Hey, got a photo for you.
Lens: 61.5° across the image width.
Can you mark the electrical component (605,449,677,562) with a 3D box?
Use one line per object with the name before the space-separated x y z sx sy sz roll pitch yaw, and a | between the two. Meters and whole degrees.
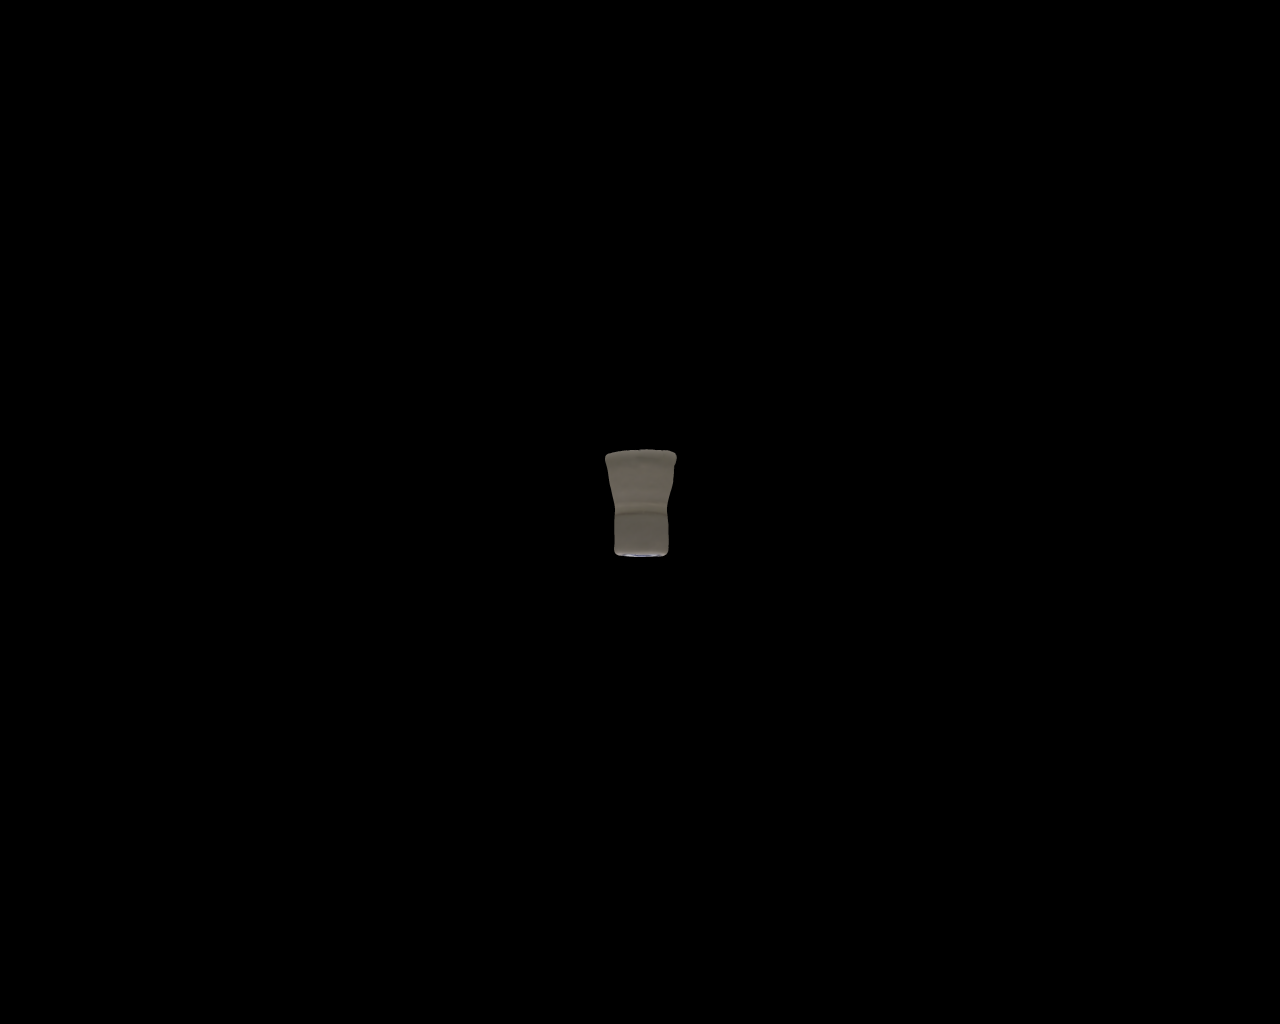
electrical component | 0.001 -0.003 0.650 0.044 0.065 0.044 0 -7 0
